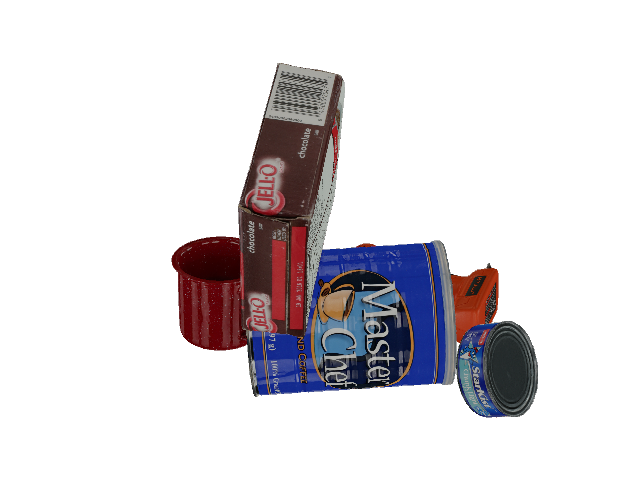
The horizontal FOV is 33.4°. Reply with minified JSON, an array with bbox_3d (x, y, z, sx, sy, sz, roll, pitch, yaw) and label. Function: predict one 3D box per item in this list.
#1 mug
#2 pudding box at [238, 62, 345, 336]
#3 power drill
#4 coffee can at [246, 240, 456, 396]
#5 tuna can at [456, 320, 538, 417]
[{"bbox_3d":[-0.089,0.057,1.028,0.093,0.081,0.117,-21,36,-38],"label":"mug"},{"bbox_3d":[-0.015,-0.021,0.550,0.039,0.113,0.090,10,-43,5],"label":"pudding box"},{"bbox_3d":[0.086,0.066,1.137,0.188,0.057,0.184,9,31,21],"label":"power drill"},{"bbox_3d":[0.020,0.055,0.759,0.140,0.103,0.103,-4,0,0],"label":"coffee can"},{"bbox_3d":[0.159,0.116,0.960,0.034,0.086,0.085,-11,-7,42],"label":"tuna can"}]
